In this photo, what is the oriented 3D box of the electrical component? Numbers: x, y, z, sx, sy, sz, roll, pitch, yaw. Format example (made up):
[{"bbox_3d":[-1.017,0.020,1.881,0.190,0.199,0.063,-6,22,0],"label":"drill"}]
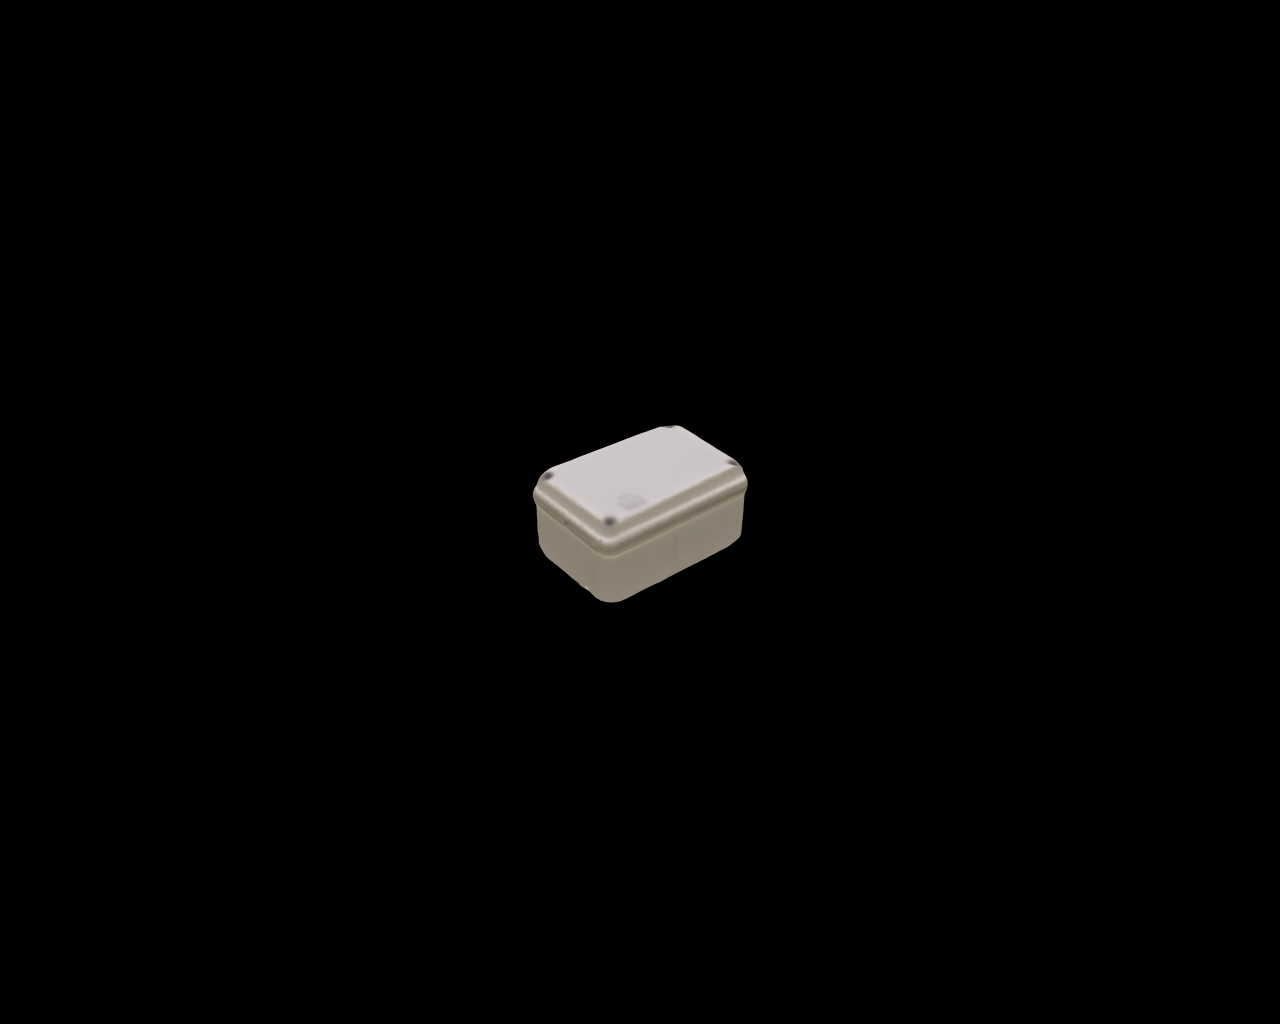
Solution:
[{"bbox_3d":[0.001,-0.003,0.650,0.113,0.057,0.078,-24,41,-31],"label":"electrical component"}]
